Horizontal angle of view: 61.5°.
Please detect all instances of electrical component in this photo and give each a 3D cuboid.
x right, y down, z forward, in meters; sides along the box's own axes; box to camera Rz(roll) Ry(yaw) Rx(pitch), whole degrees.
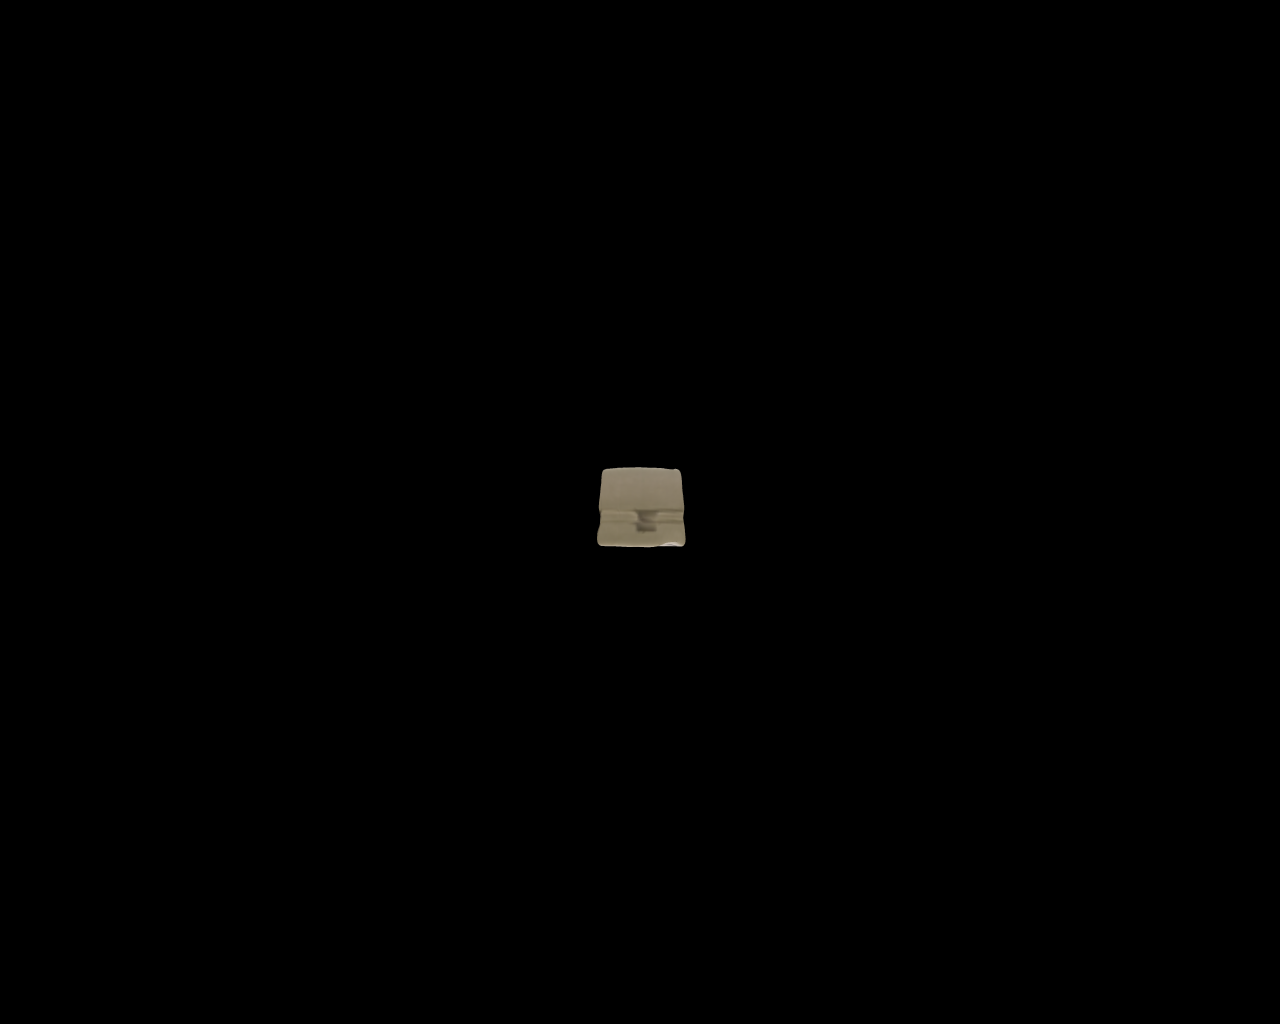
[{"bbox_3d":[0.001,-0.003,0.650,0.055,0.047,0.055,0,-2,0],"label":"electrical component"}]
